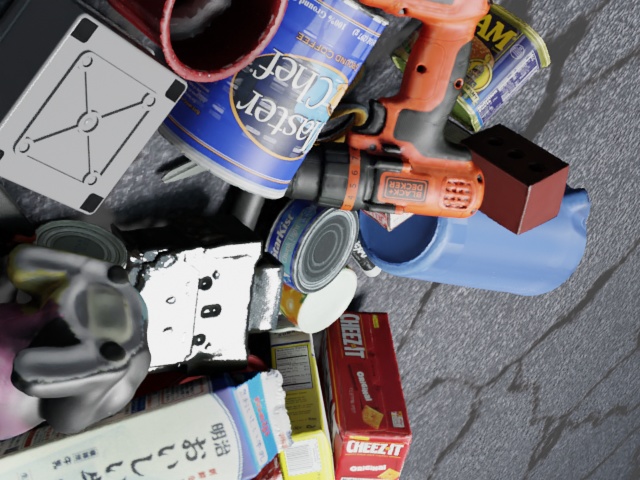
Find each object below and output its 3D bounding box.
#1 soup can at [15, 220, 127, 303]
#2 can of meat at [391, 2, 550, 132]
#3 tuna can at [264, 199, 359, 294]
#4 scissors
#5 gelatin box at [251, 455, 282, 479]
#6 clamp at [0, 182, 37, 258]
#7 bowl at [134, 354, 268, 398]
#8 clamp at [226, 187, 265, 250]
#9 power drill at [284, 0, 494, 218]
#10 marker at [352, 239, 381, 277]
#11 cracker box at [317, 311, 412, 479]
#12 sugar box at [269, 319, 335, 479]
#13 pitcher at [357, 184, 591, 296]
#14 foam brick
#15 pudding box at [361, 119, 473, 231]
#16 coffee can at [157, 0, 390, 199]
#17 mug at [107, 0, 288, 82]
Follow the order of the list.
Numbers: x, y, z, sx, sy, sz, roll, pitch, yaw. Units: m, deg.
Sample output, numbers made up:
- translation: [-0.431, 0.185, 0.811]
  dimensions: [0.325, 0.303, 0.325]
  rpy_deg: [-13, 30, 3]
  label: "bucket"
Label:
- translation: [-0.177, 0.046, 0.742]
  dimensions: [0.068, 0.069, 0.102]
  rpy_deg: [-12, 133, -45]
  label: "soup can"
- translation: [0.121, -0.149, 0.875]
  dimensions: [0.084, 0.102, 0.057]
  rpy_deg: [-46, 150, -2]
  label: "can of meat"
- translation: [-0.006, 0.001, 0.888]
  dimensions: [0.086, 0.034, 0.086]
  rpy_deg: [-36, 142, -35]
  label: "tuna can"
- translation: [-0.031, -0.098, 0.821]
  dimensions: [0.201, 0.016, 0.096]
  rpy_deg: [-13, 132, -43]
  label: "scissors"
- translation: [-0.068, 0.227, 1.070]
  dimensions: [0.089, 0.073, 0.030]
  rpy_deg: [-45, 147, -6]
  label: "gelatin box"
- translation: [-0.257, -0.006, 0.615]
  dimensions: [0.165, 0.036, 0.209]
  rpy_deg: [-52, 152, 12]
  label: "clamp"
- translation: [-0.123, 0.147, 0.932]
  dimensions: [0.161, 0.055, 0.162]
  rpy_deg: [-32, 145, -26]
  label: "bowl"
- translation: [-0.079, 0.024, 0.873]
  dimensions: [0.171, 0.039, 0.120]
  rpy_deg: [-49, 143, -14]
  label: "clamp"
- translation: [0.045, -0.111, 0.797]
  dimensions: [0.184, 0.057, 0.188]
  rpy_deg: [6, 107, -11]
  label: "power drill"
- translation: [0.032, 0.004, 1.007]
  dimensions: [0.020, 0.020, 0.121]
  rpy_deg: [-47, 149, -4]
  label: "marker"
- translation: [0.026, 0.202, 1.074]
  dimensions: [0.072, 0.164, 0.214]
  rpy_deg: [3, 129, -10]
  label: "cracker box"
- translation: [-0.018, 0.155, 0.951]
  dimensions: [0.048, 0.176, 0.093]
  rpy_deg: [-9, 119, -4]
  label: "sugar box"
- translation: [0.138, -0.010, 1.037]
  dimensions: [0.242, 0.145, 0.149]
  rpy_deg: [5, 107, -49]
  label: "pitcher"
- translation: [0.155, -0.050, 0.872]
  dimensions: [0.052, 0.078, 0.051]
  rpy_deg: [-25, 138, -36]
  label: "foam brick"
- translation: [0.067, -0.068, 0.904]
  dimensions: [0.113, 0.090, 0.039]
  rpy_deg: [-35, 145, -23]
  label: "pudding box"
- translation: [-0.033, -0.113, 0.717]
  dimensions: [0.102, 0.103, 0.140]
  rpy_deg: [12, 114, -56]
  label: "coffee can"
- translation: [-0.083, -0.159, 0.626]
  dimensions: [0.093, 0.082, 0.117]
  rpy_deg: [-47, 149, -3]
  label: "mug"
